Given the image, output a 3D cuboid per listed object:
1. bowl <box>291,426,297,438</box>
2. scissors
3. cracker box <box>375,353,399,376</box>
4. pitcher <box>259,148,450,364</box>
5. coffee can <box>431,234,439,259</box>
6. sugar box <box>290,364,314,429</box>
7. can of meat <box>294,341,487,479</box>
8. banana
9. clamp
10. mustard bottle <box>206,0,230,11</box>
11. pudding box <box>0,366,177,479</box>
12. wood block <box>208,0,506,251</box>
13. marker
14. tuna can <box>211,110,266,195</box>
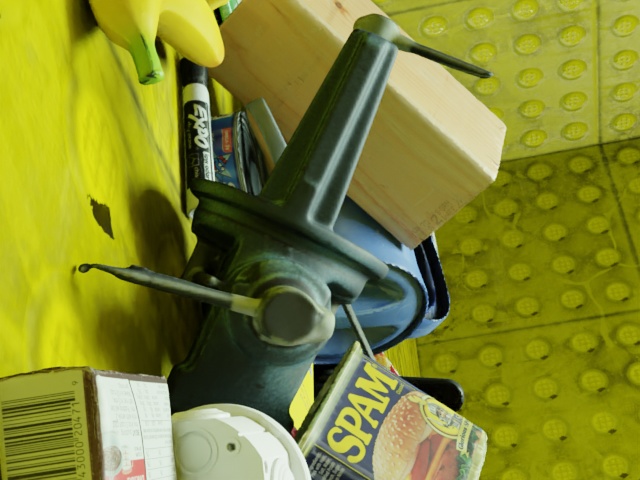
[{"bbox_3d":[0.045,0.160,0.607,0.162,0.055,0.162,57,-3,4],"label":"bowl"},{"bbox_3d":[-0.005,0.001,0.702,0.096,0.016,0.202,87,-20,-75],"label":"scissors"},{"bbox_3d":[0.057,0.198,0.955,0.214,0.072,0.164,-125,-162,-61],"label":"cracker box"},{"bbox_3d":[0.011,-0.029,0.861,0.149,0.145,0.243,67,12,-50],"label":"pitcher"},{"bbox_3d":[0.040,0.007,1.023,0.102,0.140,0.103,-10,90,-83],"label":"coffee can"},{"bbox_3d":[-0.030,0.116,0.701,0.093,0.048,0.176,72,10,-47],"label":"sugar box"},{"bbox_3d":[0.028,0.110,0.516,0.058,0.084,0.102,-59,177,33],"label":"can of meat"},{"bbox_3d":[-0.089,-0.121,0.581,0.197,0.037,0.069,-67,141,-76],"label":"banana"},{"bbox_3d":[0.028,0.117,0.824,0.172,0.120,0.039,-157,-116,-66],"label":"clamp"},{"bbox_3d":[-0.058,-0.208,0.737,0.058,0.096,0.191,40,16,-10],"label":"mustard bottle"},{"bbox_3d":[-0.077,0.104,0.380,0.090,0.039,0.113,52,31,-78],"label":"pudding box"},{"bbox_3d":[0.026,-0.104,0.759,0.206,0.090,0.090,41,32,-10],"label":"wood block"},{"bbox_3d":[-0.078,-0.069,0.681,0.020,0.020,0.121,66,16,-62],"label":"marker"},{"bbox_3d":[-0.061,-0.043,0.725,0.086,0.034,0.086,-10,90,-83],"label":"tuna can"}]
